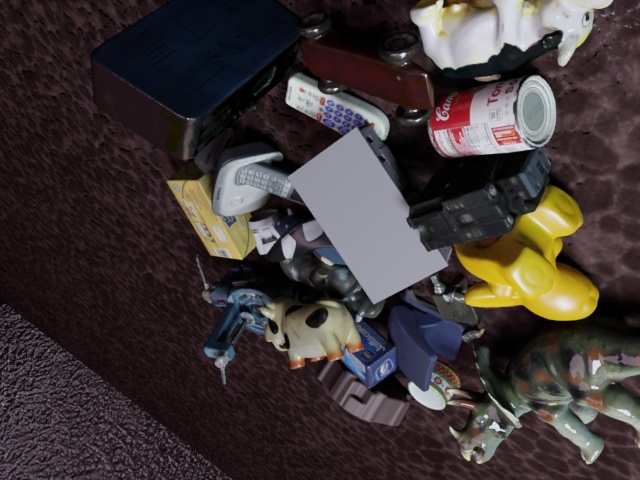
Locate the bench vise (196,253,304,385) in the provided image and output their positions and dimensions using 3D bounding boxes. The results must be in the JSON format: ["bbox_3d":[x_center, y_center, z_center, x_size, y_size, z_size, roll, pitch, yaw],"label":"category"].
[{"bbox_3d":[-0.152,0.134,0.994,0.224,0.241,0.128,7,131,18],"label":"bench vise"}]

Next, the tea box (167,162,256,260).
[{"bbox_3d":[-0.184,-0.053,0.954,0.098,0.068,0.169,7,131,40],"label":"tea box"}]

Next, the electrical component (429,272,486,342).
[{"bbox_3d":[0.197,0.095,0.760,0.078,0.045,0.102,4,131,40],"label":"electrical component"}]

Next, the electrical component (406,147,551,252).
[{"bbox_3d":[0.170,-0.053,0.565,0.134,0.115,0.058,-20,116,47],"label":"electrical component"}]

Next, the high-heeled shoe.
[{"bbox_3d":[0.044,0.015,0.750,0.249,0.086,0.145,-32,89,31],"label":"high-heeled shoe"}]

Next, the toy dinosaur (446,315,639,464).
[{"bbox_3d":[0.311,0.161,0.663,0.192,0.131,0.404,35,138,4],"label":"toy dinosaur"}]

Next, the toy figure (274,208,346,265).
[{"bbox_3d":[-0.003,-0.002,0.836,0.155,0.064,0.057,18,145,30],"label":"toy figure"}]

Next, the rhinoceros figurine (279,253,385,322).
[{"bbox_3d":[0.017,0.067,0.882,0.191,0.073,0.112,26,141,23],"label":"rhinoceros figurine"}]

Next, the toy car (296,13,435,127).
[{"bbox_3d":[0.049,-0.184,0.564,0.202,0.053,0.089,34,155,44],"label":"toy car"}]

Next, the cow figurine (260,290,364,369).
[{"bbox_3d":[-0.027,0.136,0.866,0.195,0.085,0.127,-23,78,48],"label":"cow figurine"}]

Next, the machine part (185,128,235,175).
[{"bbox_3d":[-0.190,-0.150,0.861,0.039,0.084,0.139,22,177,-43],"label":"machine part"}]

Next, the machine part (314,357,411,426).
[{"bbox_3d":[0.078,0.253,0.955,0.179,0.056,0.179,30,-172,-5],"label":"machine part"}]

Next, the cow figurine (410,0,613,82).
[{"bbox_3d":[0.170,-0.182,0.467,0.168,0.068,0.098,11,140,41],"label":"cow figurine"}]

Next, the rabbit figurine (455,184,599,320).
[{"bbox_3d":[0.235,0.040,0.611,0.173,0.122,0.162,34,152,-21],"label":"rabbit figurine"}]

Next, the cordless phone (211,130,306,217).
[{"bbox_3d":[-0.069,-0.073,0.823,0.184,0.089,0.146,22,144,-3],"label":"cordless phone"}]

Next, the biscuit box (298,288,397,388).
[{"bbox_3d":[0.043,0.156,0.908,0.203,0.063,0.059,39,150,42],"label":"biscuit box"}]

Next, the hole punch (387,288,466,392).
[{"bbox_3d":[0.152,0.160,0.841,0.116,0.092,0.142,28,147,26],"label":"hole punch"}]

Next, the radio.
[{"bbox_3d":[-0.126,-0.200,0.600,0.131,0.229,0.073,36,148,3],"label":"radio"}]
